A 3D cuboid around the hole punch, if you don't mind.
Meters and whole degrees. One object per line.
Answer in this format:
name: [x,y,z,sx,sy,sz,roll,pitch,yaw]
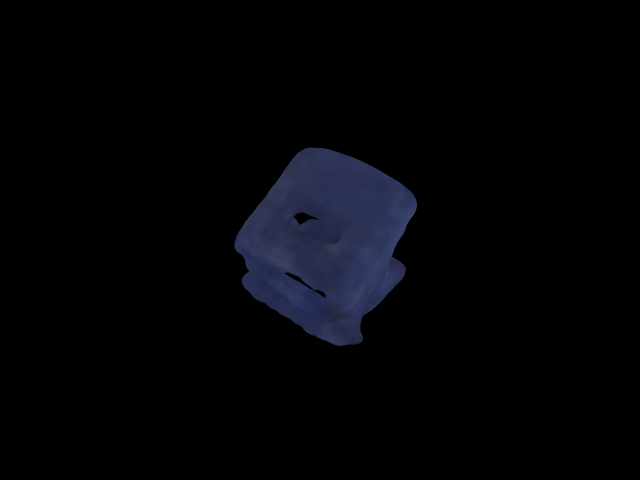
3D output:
hole punch: [0.004,0.001,0.400,0.108,0.091,0.101,27,49,27]
